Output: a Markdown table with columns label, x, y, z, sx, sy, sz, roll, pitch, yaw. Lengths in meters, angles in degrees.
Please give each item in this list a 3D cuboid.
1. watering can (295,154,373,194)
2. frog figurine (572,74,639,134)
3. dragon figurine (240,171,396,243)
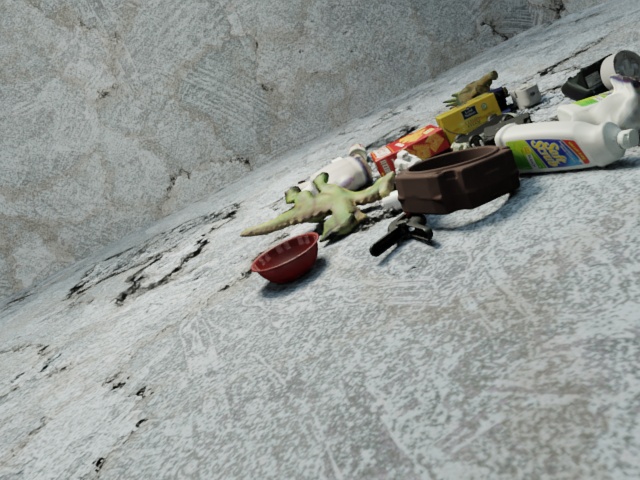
| label | x | y | z | sx | sy | sz | roll | pitch | yaw |
| --- | --- | --- | --- | --- | --- | --- | --- | --- | --- |
| watering can | 0.032 | -0.180 | 1.564 | 0.225 | 0.103 | 0.350 | -27 | 17 | -7 |
| frog figurine | 0.549 | -0.221 | 0.971 | 0.122 | 0.157 | 0.140 | 21 | 26 | -18 |
| dragon figurine | 0.004 | -0.064 | 1.274 | 0.411 | 0.120 | 0.246 | -29 | 24 | -6 |
